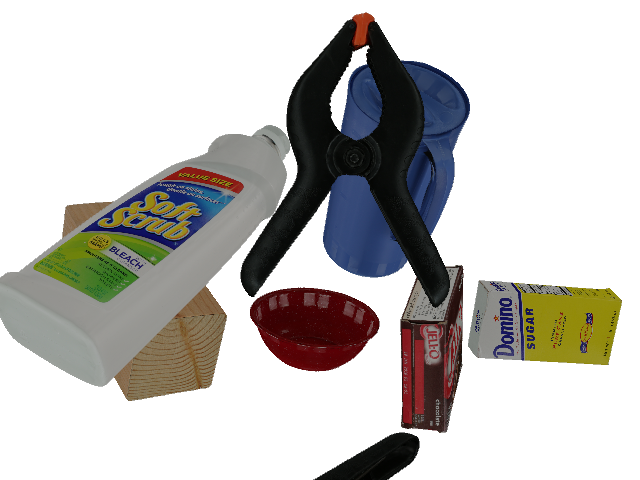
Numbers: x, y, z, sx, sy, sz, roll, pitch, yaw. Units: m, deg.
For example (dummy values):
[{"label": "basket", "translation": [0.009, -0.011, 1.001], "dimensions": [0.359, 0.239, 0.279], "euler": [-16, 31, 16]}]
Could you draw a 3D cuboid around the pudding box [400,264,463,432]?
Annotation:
[{"label": "pudding box", "translation": [0.086, 0.079, 0.812], "dimensions": [0.039, 0.090, 0.113], "euler": [3, 21, 11]}]

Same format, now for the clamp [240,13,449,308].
[{"label": "clamp", "translation": [0.009, -0.041, 0.613], "dimensions": [0.120, 0.171, 0.039], "euler": [-5, 1, -7]}]

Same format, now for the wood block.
[{"label": "wood block", "translation": [-0.181, 0.052, 1.051], "dimensions": [0.090, 0.091, 0.206], "euler": [-5, 35, -32]}]

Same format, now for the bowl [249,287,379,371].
[{"label": "bowl", "translation": [-0.009, 0.117, 1.328], "dimensions": [0.162, 0.055, 0.162], "euler": [5, 22, -2]}]

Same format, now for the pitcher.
[{"label": "pitcher", "translation": [0.079, -0.067, 1.204], "dimensions": [0.145, 0.243, 0.149], "euler": [22, 44, 9]}]

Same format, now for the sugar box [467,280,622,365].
[{"label": "sugar box", "translation": [0.280, 0.104, 1.337], "dimensions": [0.176, 0.093, 0.048], "euler": [3, 18, -11]}]

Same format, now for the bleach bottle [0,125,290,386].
[{"label": "bleach bottle", "translation": [-0.112, -0.009, 0.780], "dimensions": [0.103, 0.068, 0.250], "euler": [25, 51, 23]}]

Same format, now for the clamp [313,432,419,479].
[{"label": "clamp", "translation": [-0.021, 0.181, 0.676], "dimensions": [0.210, 0.036, 0.164], "euler": [-2, 28, 4]}]
